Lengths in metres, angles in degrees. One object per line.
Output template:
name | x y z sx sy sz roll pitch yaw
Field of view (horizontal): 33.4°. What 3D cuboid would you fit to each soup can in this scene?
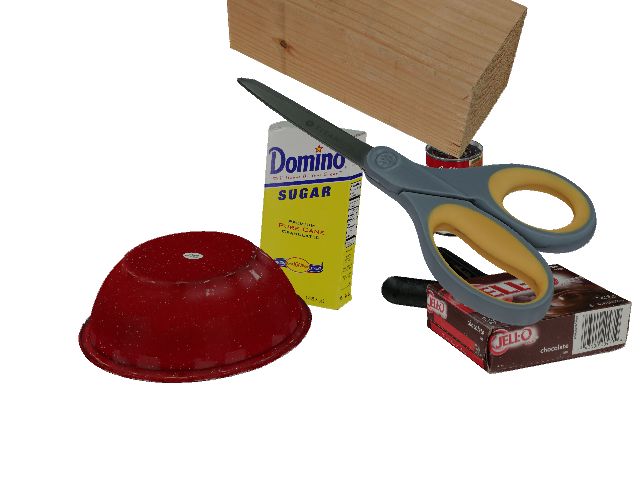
soup can | 0.160 -0.064 1.283 0.068 0.102 0.068 -2 27 1

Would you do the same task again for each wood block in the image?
wood block | 0.039 -0.160 0.811 0.206 0.090 0.091 28 -28 14

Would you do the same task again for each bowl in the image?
bowl | -0.087 0.035 0.732 0.162 0.055 0.162 -2 22 1

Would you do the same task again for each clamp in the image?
clamp | 0.152 0.048 0.977 0.171 0.039 0.120 17 29 15

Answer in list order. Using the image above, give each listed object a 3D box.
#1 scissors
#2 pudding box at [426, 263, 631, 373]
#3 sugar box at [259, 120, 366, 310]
scissors | 0.052 -0.039 0.526 0.096 0.202 0.016 -27 -33 -22
pudding box | 0.142 0.052 0.743 0.113 0.039 0.090 -6 19 -21
sugar box | -0.010 -0.026 1.065 0.093 0.176 0.048 9 16 20
